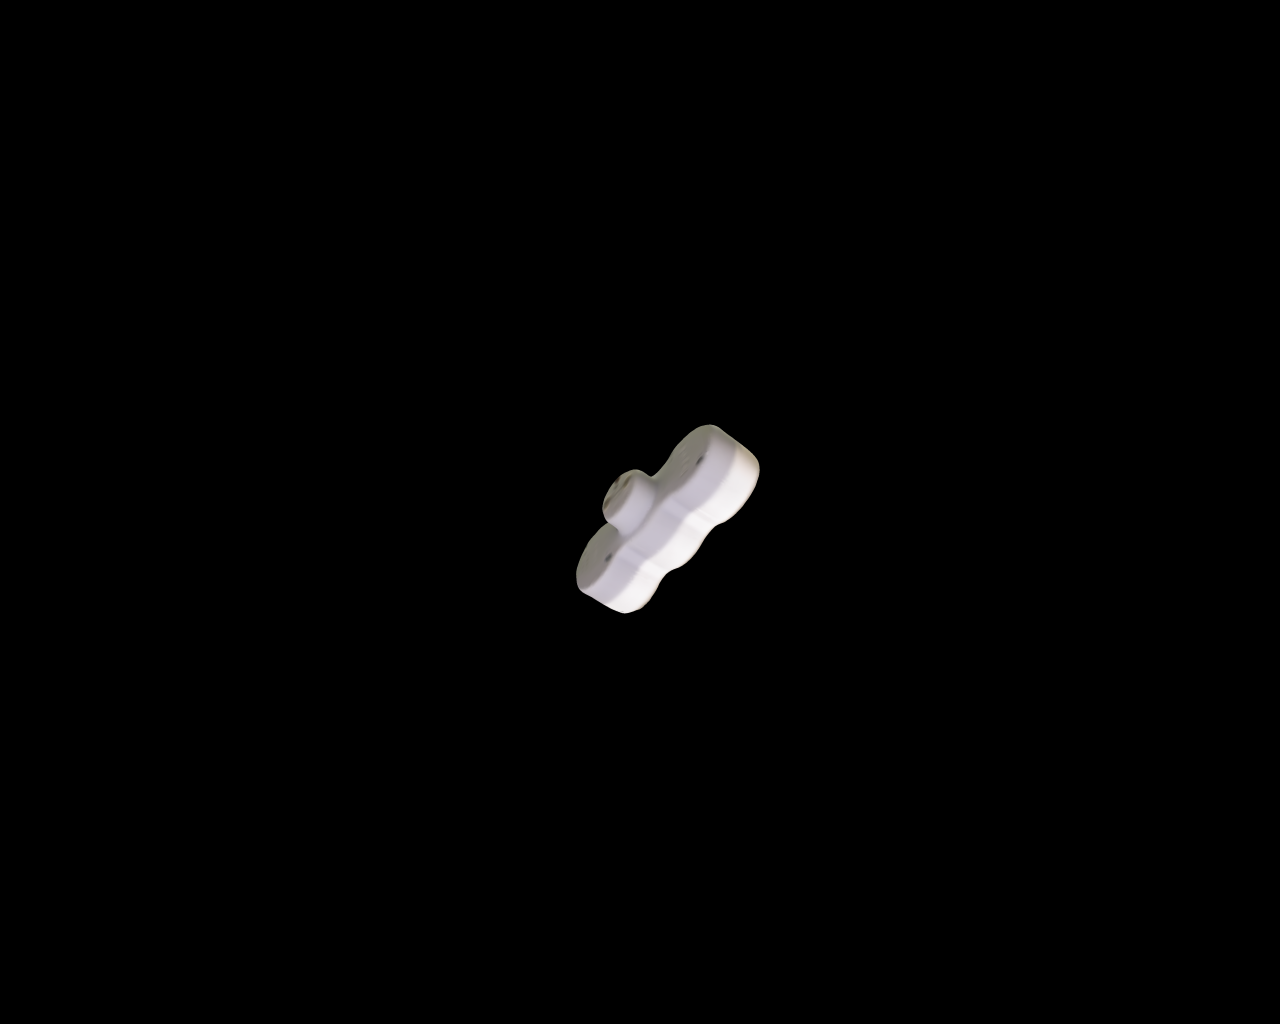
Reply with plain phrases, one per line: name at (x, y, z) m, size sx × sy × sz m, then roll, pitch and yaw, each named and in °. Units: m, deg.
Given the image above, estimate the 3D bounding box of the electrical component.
electrical component at (0.001, -0.003, 0.650) m, size 0.073 × 0.138 × 0.052 m, roll 33°, pitch 28°, yaw -20°
